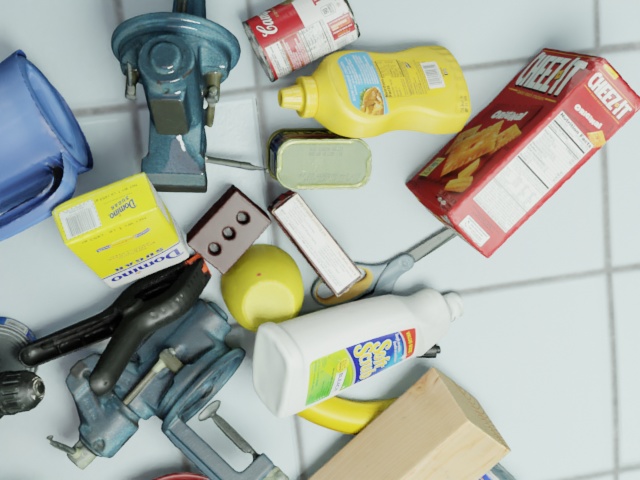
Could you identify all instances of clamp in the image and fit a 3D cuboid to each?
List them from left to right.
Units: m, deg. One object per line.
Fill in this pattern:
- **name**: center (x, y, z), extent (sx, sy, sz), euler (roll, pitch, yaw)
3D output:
- **clamp**: center (-0.188, 0.083, 1.078), extent (0.209, 0.165, 0.036), euler (-34, 118, -25)

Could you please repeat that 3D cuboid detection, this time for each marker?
- **marker**: center (0.075, 0.125, 1.188), extent (0.121, 0.020, 0.020), euler (-2, 102, -7)

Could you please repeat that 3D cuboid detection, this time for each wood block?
- **wood block**: center (0.090, 0.250, 1.156), extent (0.206, 0.091, 0.090), euler (-44, 128, 10)

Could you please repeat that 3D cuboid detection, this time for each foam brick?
- **foam brick**: center (-0.097, -0.011, 1.118), extent (0.053, 0.051, 0.078), euler (41, 94, -13)

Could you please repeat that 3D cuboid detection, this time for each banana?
- **banana**: center (0.024, 0.180, 1.187), extent (0.197, 0.037, 0.069), euler (9, 76, -12)

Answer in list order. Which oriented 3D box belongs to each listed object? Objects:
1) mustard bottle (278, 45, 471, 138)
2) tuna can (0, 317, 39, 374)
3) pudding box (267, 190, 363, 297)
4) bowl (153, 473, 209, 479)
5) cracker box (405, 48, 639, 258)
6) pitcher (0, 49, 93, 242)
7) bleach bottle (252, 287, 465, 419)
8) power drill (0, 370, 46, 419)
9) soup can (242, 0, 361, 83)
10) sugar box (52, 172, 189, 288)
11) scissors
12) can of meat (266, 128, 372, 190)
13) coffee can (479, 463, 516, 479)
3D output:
- **mustard bottle**: center (0.050, -0.148, 1.073), extent (0.191, 0.058, 0.096), euler (-6, 63, -20)
- **tuna can**: center (-0.338, 0.125, 1.124), extent (0.086, 0.034, 0.086), euler (-2, 102, -7)
- **pudding box**: center (-0.007, 0.001, 1.107), extent (0.039, 0.090, 0.113), euler (-40, 96, -1)
- **bowl**: center (-0.155, 0.326, 1.178), extent (0.162, 0.055, 0.162), euler (-1, 98, -10)
- **cracker box**: center (0.199, -0.095, 1.082), extent (0.214, 0.164, 0.072), euler (-45, 106, 4)
- **pitcher**: center (-0.349, -0.062, 1.029), extent (0.243, 0.149, 0.145), euler (-30, 104, 3)
- **bleach bottle**: center (0.051, 0.099, 1.114), extent (0.250, 0.068, 0.103), euler (-19, 135, -31)
- **power drill**: center (-0.329, 0.218, 1.075), extent (0.185, 0.057, 0.187), euler (-10, 108, 25)
- **soup can**: center (-0.019, -0.212, 1.077), extent (0.102, 0.068, 0.068), euler (-27, 104, -1)
- **sugar box**: center (-0.189, -0.004, 1.046), extent (0.093, 0.176, 0.048), euler (-22, 72, -2)
- **scissors**: center (0.091, 0.045, 1.173), extent (0.201, 0.016, 0.096), euler (-17, 102, -2)
- **can of meat**: center (-0.001, -0.083, 1.099), extent (0.102, 0.084, 0.057), euler (-1, 102, -7)
- **coffee can**: center (0.157, 0.312, 1.197), extent (0.102, 0.103, 0.140), euler (40, 95, -14)
